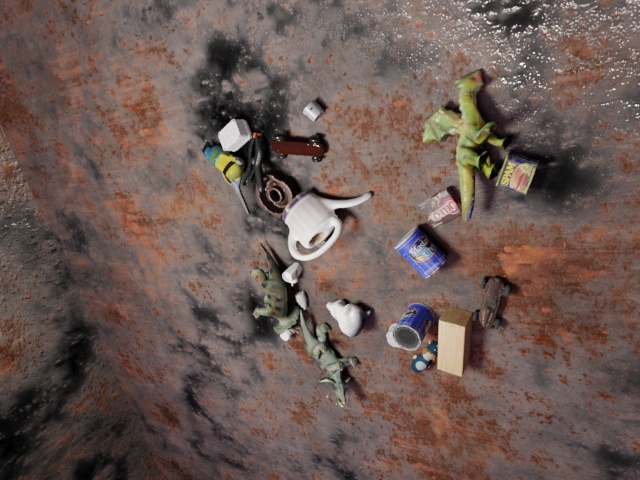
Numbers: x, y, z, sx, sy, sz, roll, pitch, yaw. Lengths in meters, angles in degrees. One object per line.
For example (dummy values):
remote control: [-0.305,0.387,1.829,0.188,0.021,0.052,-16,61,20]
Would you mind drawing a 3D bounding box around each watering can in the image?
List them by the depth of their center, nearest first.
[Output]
watering can: [0.005,-0.090,1.781,0.346,0.103,0.228,-46,62,9]

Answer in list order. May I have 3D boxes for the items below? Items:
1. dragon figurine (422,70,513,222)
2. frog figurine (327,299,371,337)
dragon figurine: [0.393,-0.272,1.461,0.246,0.123,0.401,40,129,36]
frog figurine: [0.094,0.284,1.929,0.160,0.125,0.134,24,146,6]
